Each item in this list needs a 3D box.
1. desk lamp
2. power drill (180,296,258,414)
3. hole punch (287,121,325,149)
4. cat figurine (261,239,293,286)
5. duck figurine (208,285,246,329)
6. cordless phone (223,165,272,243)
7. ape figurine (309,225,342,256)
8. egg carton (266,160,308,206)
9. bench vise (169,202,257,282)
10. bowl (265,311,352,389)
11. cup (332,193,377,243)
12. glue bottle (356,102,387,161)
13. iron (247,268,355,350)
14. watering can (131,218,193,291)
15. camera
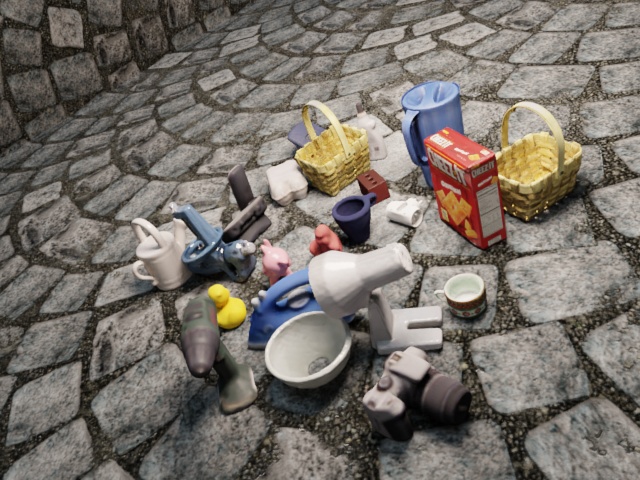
[{"bbox_3d":[0.103,0.101,1.036,0.202,0.214,0.118,-9,38,17],"label":"desk lamp"},{"bbox_3d":[-0.189,0.215,1.041,0.075,0.209,0.229,-24,36,-3],"label":"power drill"},{"bbox_3d":[-0.027,-0.301,1.713,0.100,0.091,0.109,13,49,38],"label":"hole punch"},{"bbox_3d":[-0.102,0.045,1.290,0.067,0.118,0.127,-25,36,-4],"label":"cat figurine"},{"bbox_3d":[-0.212,0.138,1.254,0.078,0.086,0.104,-34,38,-17],"label":"duck figurine"},{"bbox_3d":[-0.213,-0.086,1.455,0.093,0.185,0.148,9,46,35],"label":"cordless phone"},{"bbox_3d":[0.012,0.005,1.306,0.077,0.092,0.076,19,53,42],"label":"ape figurine"},{"bbox_3d":[-0.093,-0.161,1.587,0.107,0.069,0.150,-22,36,-1],"label":"egg carton"},{"bbox_3d":[-0.251,-0.008,1.345,0.207,0.220,0.121,-11,38,14],"label":"bench vise"},{"bbox_3d":[-0.013,0.216,1.065,0.167,0.075,0.167,-14,37,11],"label":"bowl"},{"bbox_3d":[0.092,-0.049,1.332,0.118,0.095,0.091,-35,38,-17],"label":"cup"},{"bbox_3d":[0.128,-0.297,1.561,0.078,0.173,0.037,-2,41,24],"label":"glue bottle"},{"bbox_3d":[-0.048,0.123,1.145,0.258,0.142,0.118,-23,36,-1],"label":"iron"},{"bbox_3d":[-0.394,0.018,1.406,0.100,0.194,0.173,-3,40,23],"label":"watering can"},{"bbox_3d":[0.159,0.248,0.916,0.136,0.101,0.143,18,51,41],"label":"camera"}]
